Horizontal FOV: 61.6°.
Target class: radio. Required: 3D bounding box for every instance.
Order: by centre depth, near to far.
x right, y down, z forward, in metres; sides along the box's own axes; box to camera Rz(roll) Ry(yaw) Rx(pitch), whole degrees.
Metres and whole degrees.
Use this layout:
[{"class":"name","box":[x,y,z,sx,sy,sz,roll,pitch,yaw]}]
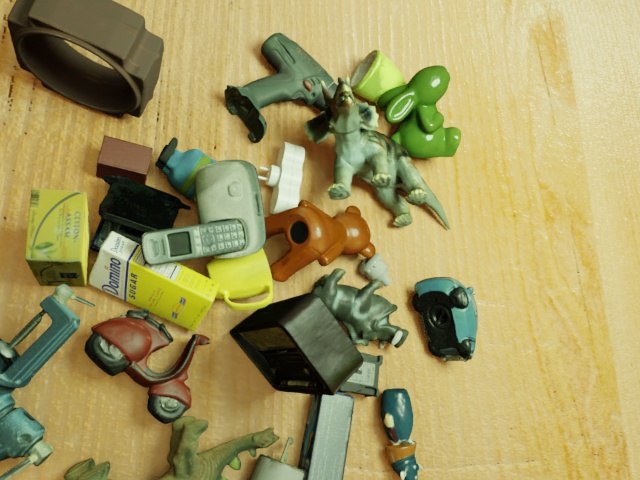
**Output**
[{"class":"radio","box":[-0.041,0.158,0.797,0.073,0.229,0.131,-39,97,-27]}]

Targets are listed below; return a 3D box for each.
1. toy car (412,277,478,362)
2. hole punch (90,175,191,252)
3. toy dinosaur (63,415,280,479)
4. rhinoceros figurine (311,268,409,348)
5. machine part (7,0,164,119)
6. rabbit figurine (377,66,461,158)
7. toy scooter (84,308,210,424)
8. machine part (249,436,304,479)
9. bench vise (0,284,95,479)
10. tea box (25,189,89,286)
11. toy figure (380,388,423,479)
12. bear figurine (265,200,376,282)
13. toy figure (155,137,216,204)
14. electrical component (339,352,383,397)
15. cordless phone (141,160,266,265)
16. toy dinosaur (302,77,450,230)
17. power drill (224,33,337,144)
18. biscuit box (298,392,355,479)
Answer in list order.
[{"class":"toy car","box":[0.249,0.138,0.995,0.103,0.109,0.161,-17,90,-43]},{"class":"hole punch","box":[-0.286,-0.027,0.838,0.142,0.092,0.116,18,35,-13]},{"class":"toy dinosaur","box":[-0.260,0.381,0.708,0.471,0.105,0.198,-21,87,-22]},{"class":"rhinoceros figurine","box":[0.071,0.125,0.938,0.190,0.073,0.112,27,65,-13]},{"class":"machine part","box":[-0.349,-0.279,0.814,0.201,0.201,0.087,23,69,-15]},{"class":"rabbit figurine","box":[0.194,-0.258,1.054,0.159,0.170,0.121,-2,32,-9]},{"class":"toy scooter","box":[-0.242,0.166,0.796,0.184,0.075,0.135,44,58,-5]},{"class":"machine part","box":[-0.086,0.409,0.783,0.079,0.079,0.243,29,67,-13]},{"class":"bench vise","box":[-0.395,0.168,0.694,0.224,0.128,0.240,39,81,14]},{"class":"tea box","box":[-0.358,0.003,0.742,0.068,0.169,0.098,3,75,-20]},{"class":"toy figure","box":[0.137,0.332,0.913,0.064,0.058,0.154,-2,80,-18]},{"class":"bear figurine","box":[0.002,-0.004,0.931,0.195,0.132,0.120,1,64,-60]},{"class":"toy figure","box":[-0.188,-0.089,0.893,0.180,0.082,0.089,33,84,-19]},{"class":"electrical component","box":[0.044,0.221,0.913,0.119,0.048,0.075,19,67,-18]},{"class":"cordless phone","box":[-0.177,-0.039,0.792,0.184,0.089,0.146,-11,97,-29]},{"class":"toy dinosaur","box":[0.111,-0.146,1.000,0.404,0.131,0.192,26,50,-48]},{"class":"power drill","box":[-0.057,-0.264,1.001,0.207,0.086,0.232,-39,92,-23]},{"class":"biscuit box","box":[0.005,0.342,0.852,0.063,0.059,0.202,17,69,-16]}]
